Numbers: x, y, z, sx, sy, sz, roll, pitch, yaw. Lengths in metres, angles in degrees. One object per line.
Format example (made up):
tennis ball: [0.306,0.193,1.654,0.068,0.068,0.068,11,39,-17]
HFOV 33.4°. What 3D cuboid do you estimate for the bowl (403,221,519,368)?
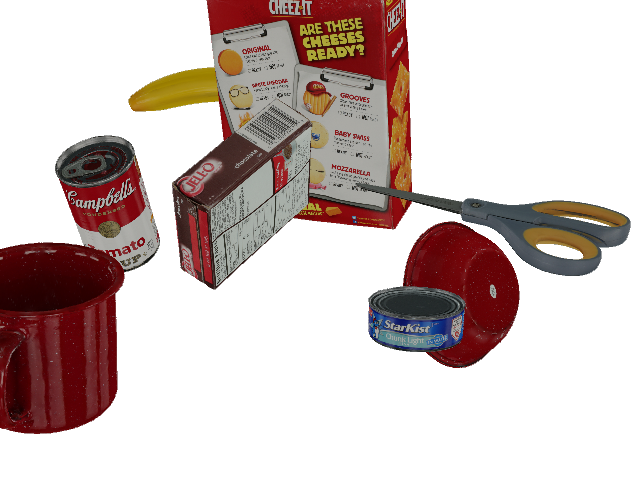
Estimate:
bowl: [0.165,0.057,1.154,0.161,0.162,0.055,0,-6,-41]

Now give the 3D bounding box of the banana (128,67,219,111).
banana: [-0.106,-0.156,1.132,0.198,0.037,0.069,8,46,19]

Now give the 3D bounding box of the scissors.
scissors: [0.115,-0.011,0.755,0.202,0.016,0.096,6,30,12]

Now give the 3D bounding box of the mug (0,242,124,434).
mug: [-0.160,0.061,0.602,0.093,0.081,0.117,5,24,4]

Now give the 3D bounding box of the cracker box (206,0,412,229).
cracker box: [-0.005,-0.124,0.962,0.164,0.214,0.072,6,29,20]

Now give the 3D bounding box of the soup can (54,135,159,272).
soup can: [-0.183,-0.030,0.926,0.068,0.102,0.068,-6,41,5]

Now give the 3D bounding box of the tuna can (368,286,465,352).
tuna can: [0.085,0.069,0.947,0.086,0.034,0.086,1,15,0]

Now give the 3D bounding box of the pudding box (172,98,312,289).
pudding box: [-0.053,-0.032,0.756,0.039,0.090,0.113,34,57,23]
